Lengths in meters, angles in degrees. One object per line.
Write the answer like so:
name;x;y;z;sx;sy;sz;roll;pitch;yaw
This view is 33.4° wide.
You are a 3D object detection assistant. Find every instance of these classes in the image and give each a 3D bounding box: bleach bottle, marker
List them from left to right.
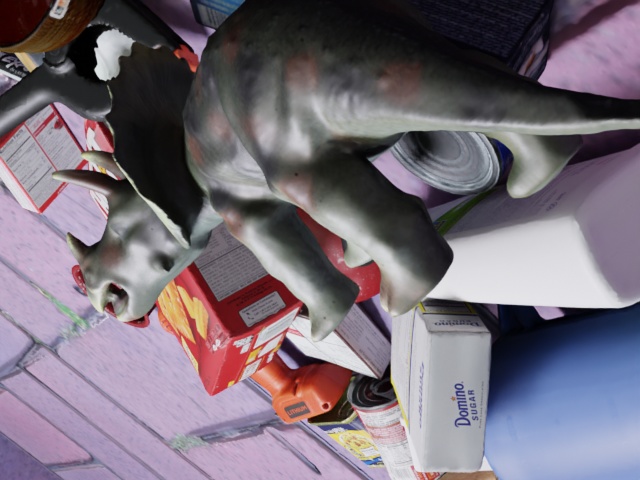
marker;-0.260;-0.147;0.926;0.121;0.020;0.020;24;152;21
bleach bottle;0.115;-0.003;0.652;0.068;0.102;0.251;61;157;-10

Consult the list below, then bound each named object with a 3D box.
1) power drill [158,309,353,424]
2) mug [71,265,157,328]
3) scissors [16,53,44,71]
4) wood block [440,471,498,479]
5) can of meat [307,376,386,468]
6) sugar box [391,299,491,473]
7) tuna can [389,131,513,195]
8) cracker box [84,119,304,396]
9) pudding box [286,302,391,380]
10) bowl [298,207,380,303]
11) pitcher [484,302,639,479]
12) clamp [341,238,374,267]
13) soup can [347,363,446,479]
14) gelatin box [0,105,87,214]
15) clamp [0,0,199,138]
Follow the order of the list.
power drill;-0.060;0.097;1.054;0.187;0.057;0.185;43;149;-10
mug;-0.181;0.022;1.042;0.093;0.081;0.117;33;154;6
scissors;-0.271;-0.198;0.853;0.202;0.016;0.096;52;169;-5
wood block;0.169;0.219;0.945;0.090;0.090;0.206;35;154;1
can of meat;0.049;0.183;1.066;0.084;0.057;0.102;40;154;-15
sugar box;0.080;0.083;0.731;0.048;0.093;0.176;1;-169;-5
tuna can;0.078;-0.067;0.640;0.086;0.033;0.086;28;153;15
cracker box;-0.107;0.002;0.839;0.214;0.072;0.164;56;159;13
pudding box;0.005;0.075;0.945;0.090;0.039;0.113;13;158;37
bowl;-0.005;0.001;0.829;0.162;0.055;0.162;27;153;15
pitcher;0.208;0.082;0.645;0.149;0.145;0.243;27;153;-19
clamp;0.004;-0.075;0.691;0.120;0.039;0.171;48;151;37
soup can;0.075;0.168;0.974;0.069;0.068;0.102;4;128;47
gelatin box;-0.262;-0.080;0.979;0.030;0.073;0.089;17;149;34
clamp;-0.186;-0.126;0.769;0.210;0.164;0.036;15;-171;22
